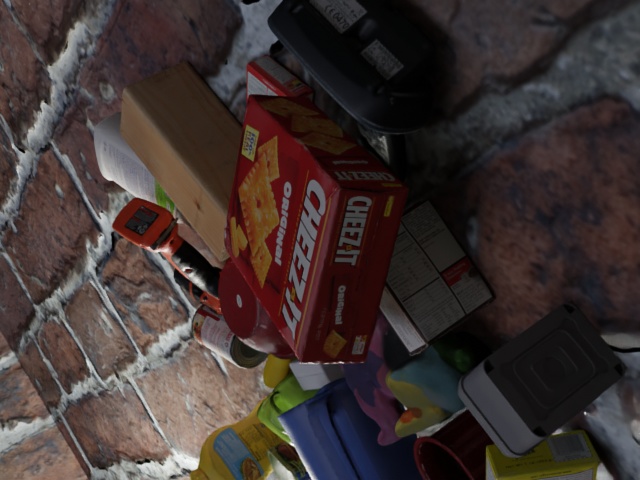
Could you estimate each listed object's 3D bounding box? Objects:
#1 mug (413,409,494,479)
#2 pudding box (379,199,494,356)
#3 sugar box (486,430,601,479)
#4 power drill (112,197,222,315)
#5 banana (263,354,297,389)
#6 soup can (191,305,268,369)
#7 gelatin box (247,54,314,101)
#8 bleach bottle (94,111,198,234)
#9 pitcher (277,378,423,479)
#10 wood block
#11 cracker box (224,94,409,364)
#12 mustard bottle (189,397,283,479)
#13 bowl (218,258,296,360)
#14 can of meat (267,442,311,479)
[{"bbox_3d":[0.148,0.214,1.044,0.093,0.081,0.117,53,153,12],"label":"mug"},{"bbox_3d":[0.089,0.032,0.952,0.113,0.089,0.039,56,153,7],"label":"pudding box"},{"bbox_3d":[0.199,0.254,0.974,0.048,0.093,0.176,-102,6,-51],"label":"sugar box"},{"bbox_3d":[-0.180,0.024,1.381,0.185,0.057,0.187,20,160,52],"label":"power drill"},{"bbox_3d":[-0.049,0.137,1.334,0.198,0.037,0.069,111,152,-55],"label":"banana"},{"bbox_3d":[-0.118,0.125,1.430,0.102,0.068,0.068,22,136,50],"label":"soup can"},{"bbox_3d":[-0.041,-0.131,1.079,0.073,0.030,0.089,42,148,29],"label":"gelatin box"},{"bbox_3d":[-0.193,-0.069,1.372,0.251,0.068,0.102,37,147,33],"label":"bleach bottle"},{"bbox_3d":[0.060,0.264,1.143,0.145,0.149,0.243,-41,73,53],"label":"pitcher"},{"bbox_3d":[-0.133,-0.091,1.213,0.206,0.090,0.091,50,151,18],"label":"wood block"},{"bbox_3d":[-0.014,-0.016,0.936,0.214,0.072,0.164,-129,45,-55],"label":"cracker box"},{"bbox_3d":[-0.102,0.288,1.428,0.096,0.191,0.058,51,153,17],"label":"mustard bottle"},{"bbox_3d":[-0.074,0.067,1.254,0.162,0.055,0.162,20,114,52],"label":"bowl"},{"bbox_3d":[-0.010,0.288,1.372,0.102,0.083,0.057,29,137,60],"label":"can of meat"}]
